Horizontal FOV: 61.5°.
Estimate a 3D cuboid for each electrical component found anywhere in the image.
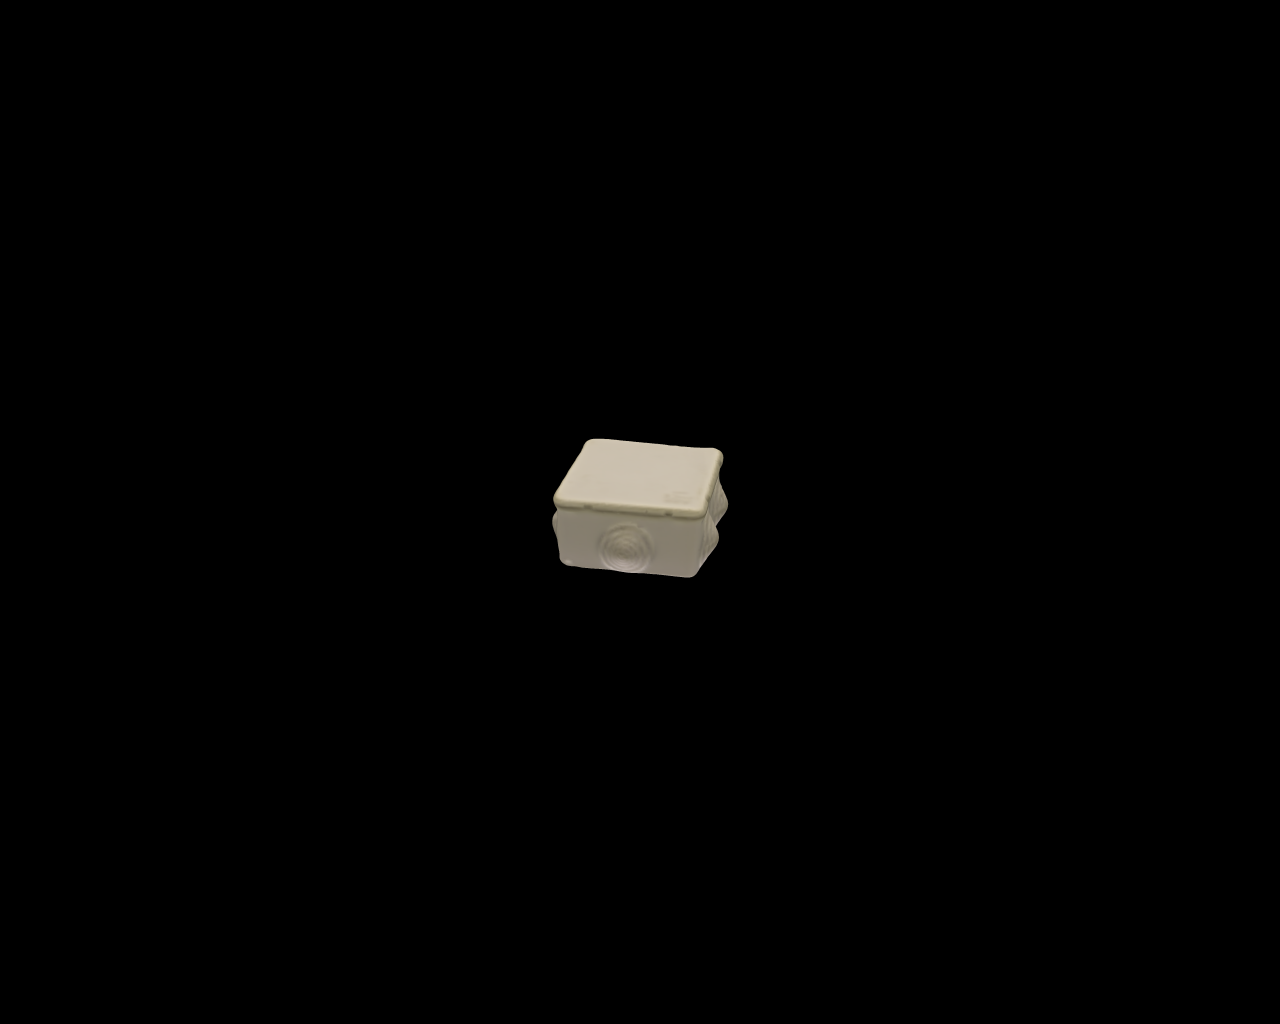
[{"bbox_3d":[0.001,-0.003,0.650,0.100,0.048,0.100,5,29,10],"label":"electrical component"}]
